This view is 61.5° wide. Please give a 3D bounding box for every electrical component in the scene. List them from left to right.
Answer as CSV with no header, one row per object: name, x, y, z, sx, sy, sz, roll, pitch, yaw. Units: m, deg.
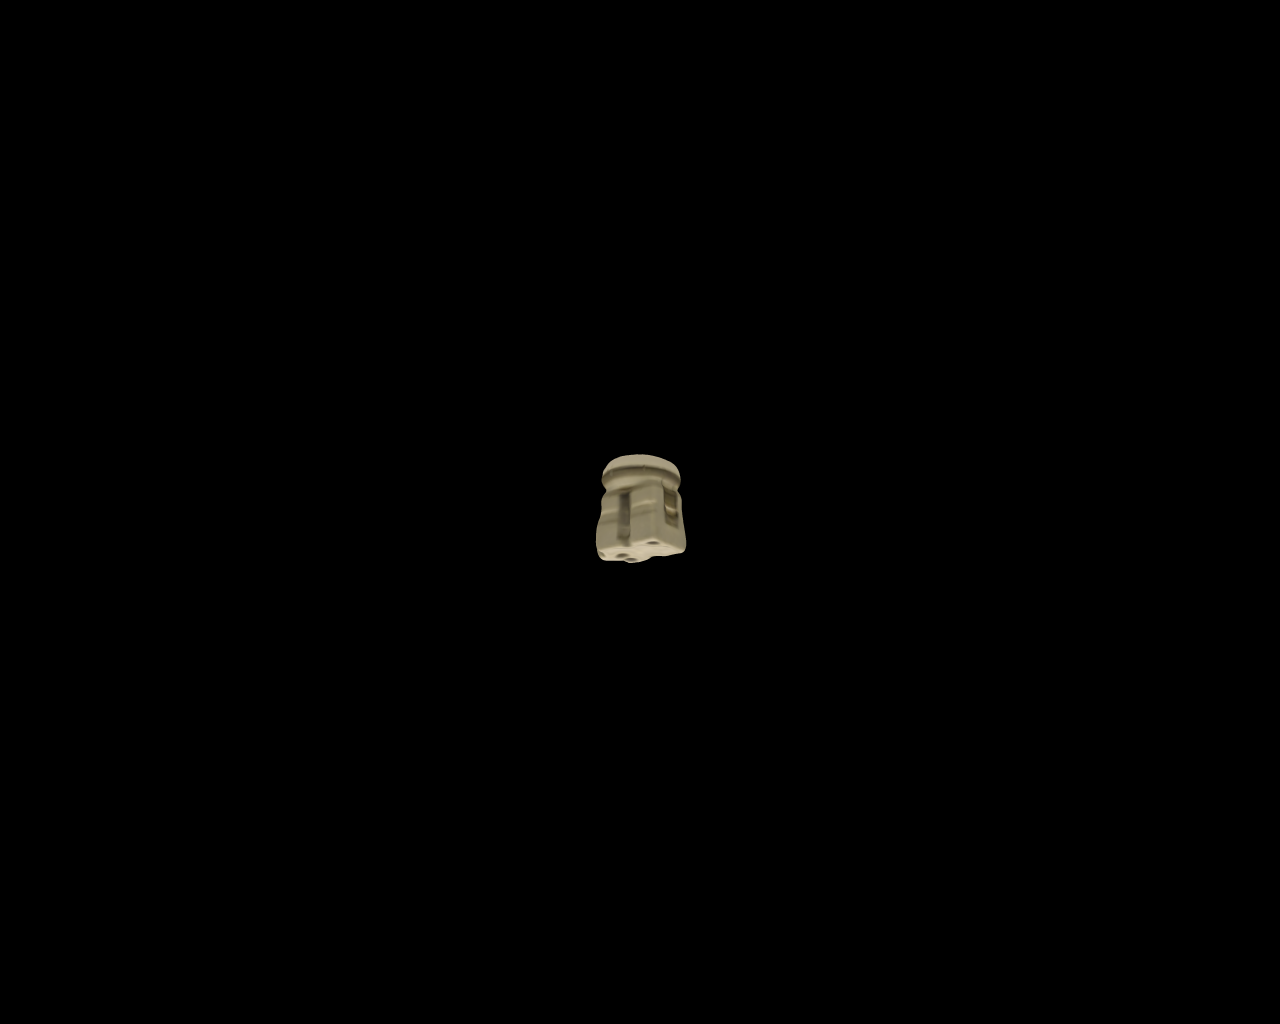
electrical component,0.001,-0.003,0.650,0.066,0.055,0.048,-12,-23,31
